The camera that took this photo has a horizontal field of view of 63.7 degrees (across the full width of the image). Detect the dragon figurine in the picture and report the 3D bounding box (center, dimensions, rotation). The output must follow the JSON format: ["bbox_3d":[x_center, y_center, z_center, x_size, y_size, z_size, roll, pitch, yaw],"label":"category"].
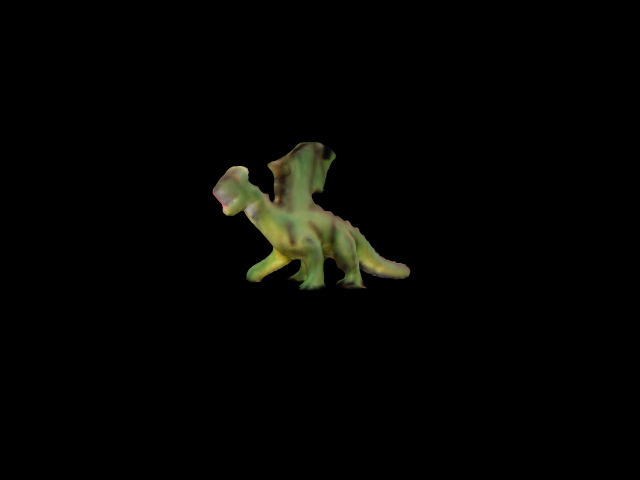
[{"bbox_3d":[0.003,-0.043,0.850,0.411,0.243,0.122,0,-1,-40],"label":"dragon figurine"}]
